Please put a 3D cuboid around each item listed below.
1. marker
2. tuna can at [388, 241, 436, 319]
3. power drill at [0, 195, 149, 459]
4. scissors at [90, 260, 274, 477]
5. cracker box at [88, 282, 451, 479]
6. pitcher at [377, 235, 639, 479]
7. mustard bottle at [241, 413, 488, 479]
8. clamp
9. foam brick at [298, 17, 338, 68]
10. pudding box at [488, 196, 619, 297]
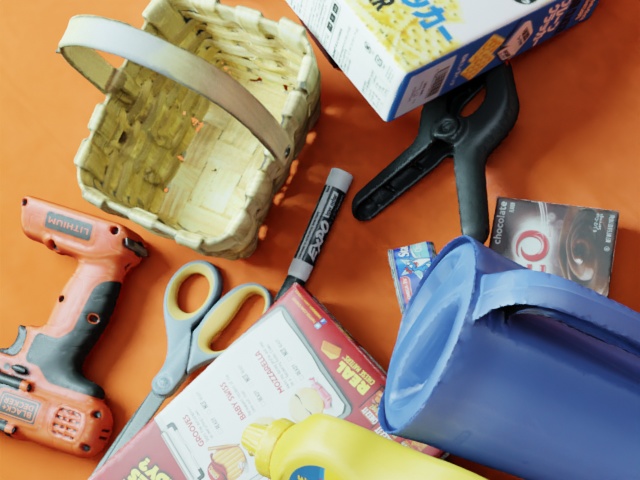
[{"bbox_3d":[-0.006,0.001,0.838,0.020,0.020,0.121,21,81,17],"label":"marker"},{"bbox_3d":[0.076,0.045,0.774,0.034,0.086,0.086,-14,73,6],"label":"tuna can"},{"bbox_3d":[-0.230,0.064,0.853,0.184,0.057,0.187,16,82,12],"label":"power drill"},{"bbox_3d":[-0.126,0.094,0.832,0.201,0.016,0.096,-39,66,-7],"label":"scissors"},{"bbox_3d":[-0.034,0.164,0.775,0.213,0.072,0.164,-44,71,0],"label":"cracker box"},{"bbox_3d":[0.171,0.098,0.671,0.242,0.149,0.145,23,103,-9],"label":"pitcher"},{"bbox_3d":[0.030,0.157,0.670,0.192,0.096,0.058,18,54,31],"label":"mustard bottle"},{"bbox_3d":[0.109,-0.070,0.809,0.120,0.039,0.171,29,84,35],"label":"clamp"},{"bbox_3d":[0.025,-0.188,0.863,0.078,0.053,0.051,-34,71,2],"label":"foam brick"},{"bbox_3d":[0.166,0.030,0.782,0.090,0.039,0.113,8,77,15],"label":"pudding box"}]
